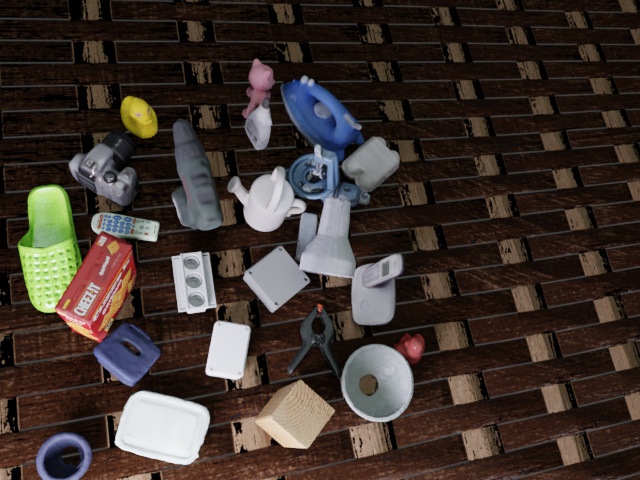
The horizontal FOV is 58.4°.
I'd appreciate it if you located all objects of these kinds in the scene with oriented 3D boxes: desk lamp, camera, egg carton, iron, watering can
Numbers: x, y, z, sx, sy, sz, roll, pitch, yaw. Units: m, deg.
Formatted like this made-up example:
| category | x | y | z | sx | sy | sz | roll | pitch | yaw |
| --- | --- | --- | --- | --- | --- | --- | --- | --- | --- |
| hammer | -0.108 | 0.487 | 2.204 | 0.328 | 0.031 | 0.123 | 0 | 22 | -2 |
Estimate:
| category | x | y | z | sx | sy | sz | roll | pitch | yaw |
| --- | --- | --- | --- | --- | --- | --- | --- | --- | --- |
| desk lamp | 0.012 | 0.005 | 1.271 | 0.118 | 0.213 | 0.203 | 10 | 69 | -12 |
| camera | -0.454 | -0.170 | 1.259 | 0.143 | 0.100 | 0.137 | 31 | 66 | -4 |
| egg carton | 0.130 | -0.191 | 1.451 | 0.107 | 0.069 | 0.150 | 45 | 66 | 3 |
| iron | 0.003 | -0.327 | 1.422 | 0.258 | 0.141 | 0.119 | 46 | 66 | 3 |
| watering can | -0.117 | -0.096 | 1.279 | 0.173 | 0.194 | 0.101 | -8 | 74 | -18 |

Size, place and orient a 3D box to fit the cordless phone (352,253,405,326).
| category | x | y | z | sx | sy | sz | roll | pitch | yaw |
| --- | --- | --- | --- | --- | --- | --- | --- | --- | --- |
| cordless phone | 0.139 | 0.111 | 1.286 | 0.094 | 0.185 | 0.147 | 4 | 71 | -14 |

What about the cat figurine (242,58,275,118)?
| category | x | y | z | sx | sy | sz | roll | pitch | yaw |
| --- | --- | --- | --- | --- | --- | --- | --- | --- | --- |
| cat figurine | -0.146 | -0.373 | 1.408 | 0.067 | 0.117 | 0.128 | 8 | 70 | -13 |

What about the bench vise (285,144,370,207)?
| category | x | y | z | sx | sy | sz | roll | pitch | yaw |
| --- | --- | --- | --- | --- | --- | --- | --- | --- | --- |
| bench vise | 0.026 | -0.151 | 1.325 | 0.208 | 0.219 | 0.121 | 5 | 70 | -14 |

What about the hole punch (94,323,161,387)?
| category | x | y | z | sx | sy | sz | roll | pitch | yaw |
| --- | --- | --- | --- | --- | --- | --- | --- | --- | --- |
| hole punch | -0.384 | 0.225 | 1.148 | 0.108 | 0.091 | 0.101 | 39 | 66 | 0 |

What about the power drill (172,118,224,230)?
| category | x | y | z | sx | sy | sz | roll | pitch | yaw |
| --- | --- | --- | --- | --- | --- | --- | --- | --- | --- |
| power drill | -0.272 | -0.116 | 1.234 | 0.076 | 0.208 | 0.229 | -18 | 77 | -21 |

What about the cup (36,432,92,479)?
| category | x | y | z | sx | sy | sz | roll | pitch | yaw |
| --- | --- | --- | --- | --- | --- | --- | --- | --- | --- |
| cup | -0.463 | 0.416 | 1.057 | 0.092 | 0.095 | 0.118 | -13 | 75 | -19 |

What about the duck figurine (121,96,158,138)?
| category | x | y | z | sx | sy | sz | roll | pitch | yaw |
| --- | --- | --- | --- | --- | --- | --- | --- | --- | --- |
| duck figurine | -0.418 | -0.296 | 1.321 | 0.078 | 0.086 | 0.104 | -33 | 83 | -23 |

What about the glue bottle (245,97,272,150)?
| category | x | y | z | sx | sy | sz | roll | pitch | yaw |
| --- | --- | --- | --- | --- | --- | --- | --- | --- | --- |
| glue bottle | -0.138 | -0.284 | 1.349 | 0.037 | 0.173 | 0.078 | -23 | 79 | -21 |

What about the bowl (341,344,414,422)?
| category | x | y | z | sx | sy | sz | roll | pitch | yaw |
| --- | --- | --- | --- | --- | --- | --- | --- | --- | --- |
| bowl | 0.118 | 0.318 | 1.269 | 0.168 | 0.074 | 0.167 | 5 | 70 | -14 |

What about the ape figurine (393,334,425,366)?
| category | x | y | z | sx | sy | sz | roll | pitch | yaw |
| --- | --- | --- | --- | --- | --- | --- | --- | --- | --- |
| ape figurine | 0.210 | 0.246 | 1.311 | 0.078 | 0.092 | 0.076 | -2 | 72 | -16 |
